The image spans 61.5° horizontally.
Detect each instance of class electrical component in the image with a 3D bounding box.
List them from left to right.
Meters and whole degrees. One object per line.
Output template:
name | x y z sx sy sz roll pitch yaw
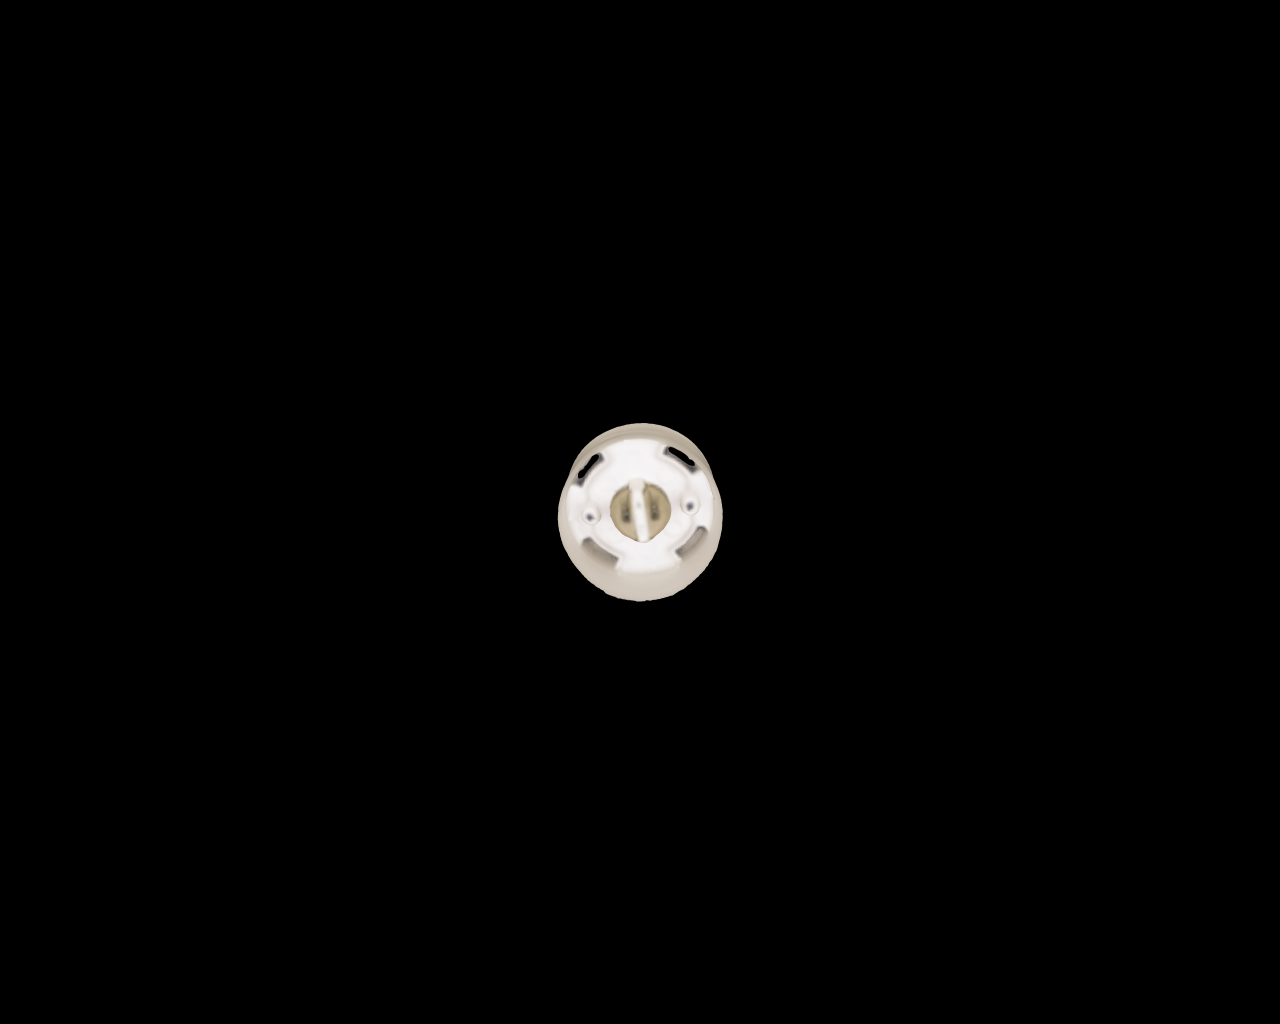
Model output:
electrical component | 0.001 -0.003 0.650 0.099 0.099 0.064 0 27 0
